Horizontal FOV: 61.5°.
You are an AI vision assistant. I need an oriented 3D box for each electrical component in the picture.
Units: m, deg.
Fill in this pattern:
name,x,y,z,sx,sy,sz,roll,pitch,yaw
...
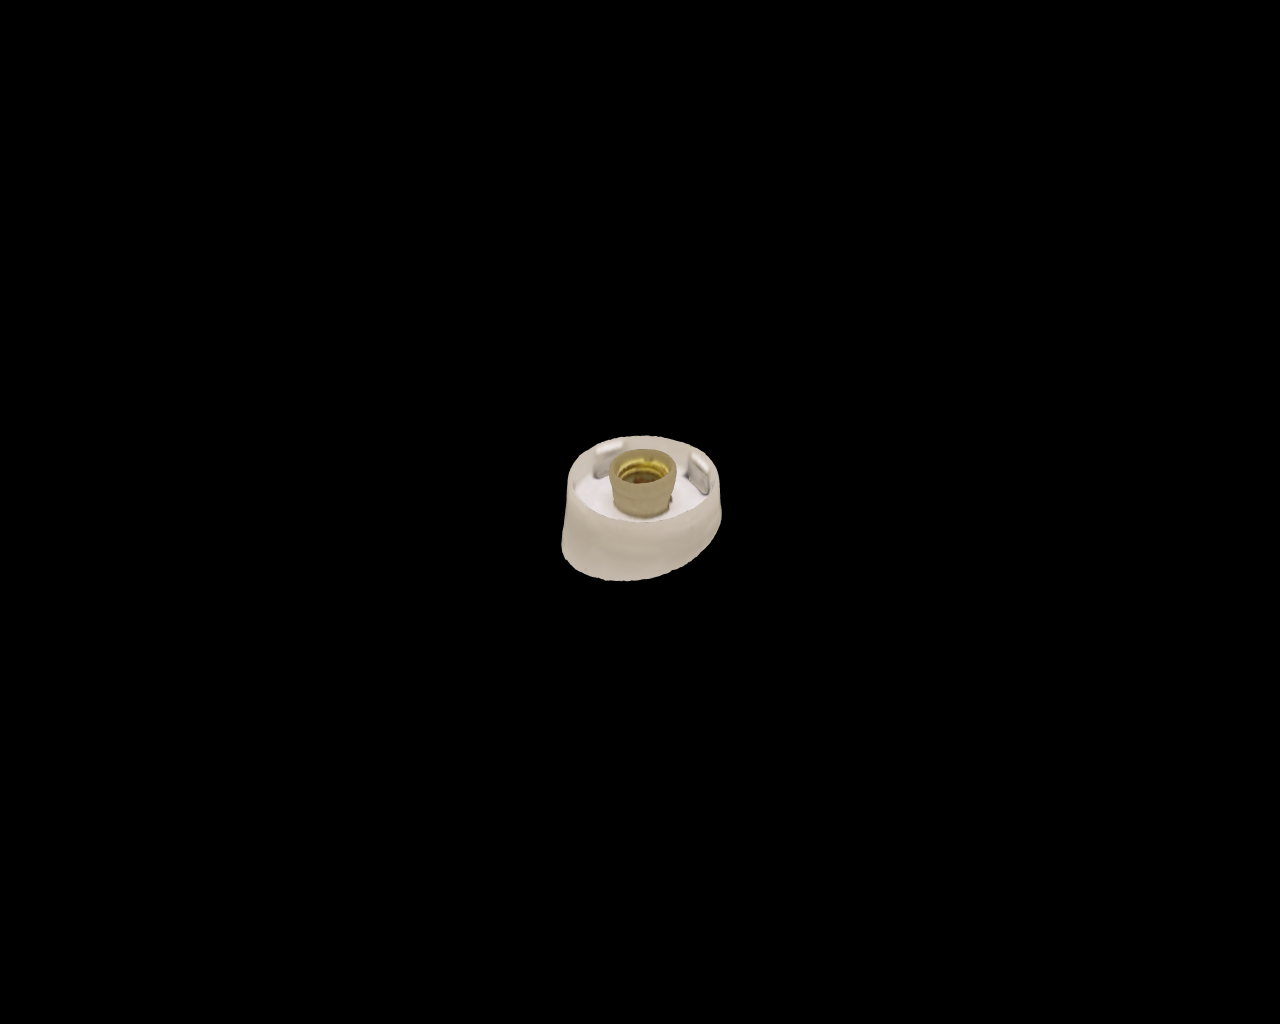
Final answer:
name,x,y,z,sx,sy,sz,roll,pitch,yaw
electrical component,0.001,-0.003,0.650,0.099,0.064,0.099,0,37,0
